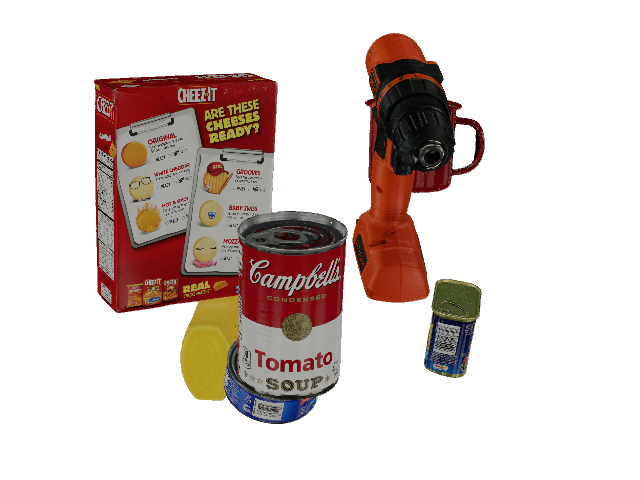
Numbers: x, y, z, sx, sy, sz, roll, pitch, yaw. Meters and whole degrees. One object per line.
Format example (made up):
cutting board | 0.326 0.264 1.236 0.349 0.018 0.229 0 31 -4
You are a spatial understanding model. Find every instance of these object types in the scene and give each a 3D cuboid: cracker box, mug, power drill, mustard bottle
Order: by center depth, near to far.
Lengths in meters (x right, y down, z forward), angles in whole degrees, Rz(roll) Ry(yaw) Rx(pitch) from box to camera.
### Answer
power drill | 0.064 -0.047 0.831 0.057 0.188 0.184 1 32 -5
cracker box | -0.131 -0.049 1.026 0.163 0.214 0.072 -7 20 -29
mug | 0.100 -0.093 1.037 0.117 0.081 0.093 3 15 6
mustard bottle | -0.108 0.085 1.175 0.058 0.096 0.191 1 27 5

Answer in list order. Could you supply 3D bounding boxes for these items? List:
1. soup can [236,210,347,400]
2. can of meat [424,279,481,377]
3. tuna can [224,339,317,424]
soup can | -0.019 0.040 0.673 0.068 0.102 0.068 2 21 -1
can of meat | 0.160 0.107 1.301 0.057 0.084 0.102 10 23 6
tuna can | -0.041 0.119 0.933 0.086 0.034 0.086 8 36 -6
